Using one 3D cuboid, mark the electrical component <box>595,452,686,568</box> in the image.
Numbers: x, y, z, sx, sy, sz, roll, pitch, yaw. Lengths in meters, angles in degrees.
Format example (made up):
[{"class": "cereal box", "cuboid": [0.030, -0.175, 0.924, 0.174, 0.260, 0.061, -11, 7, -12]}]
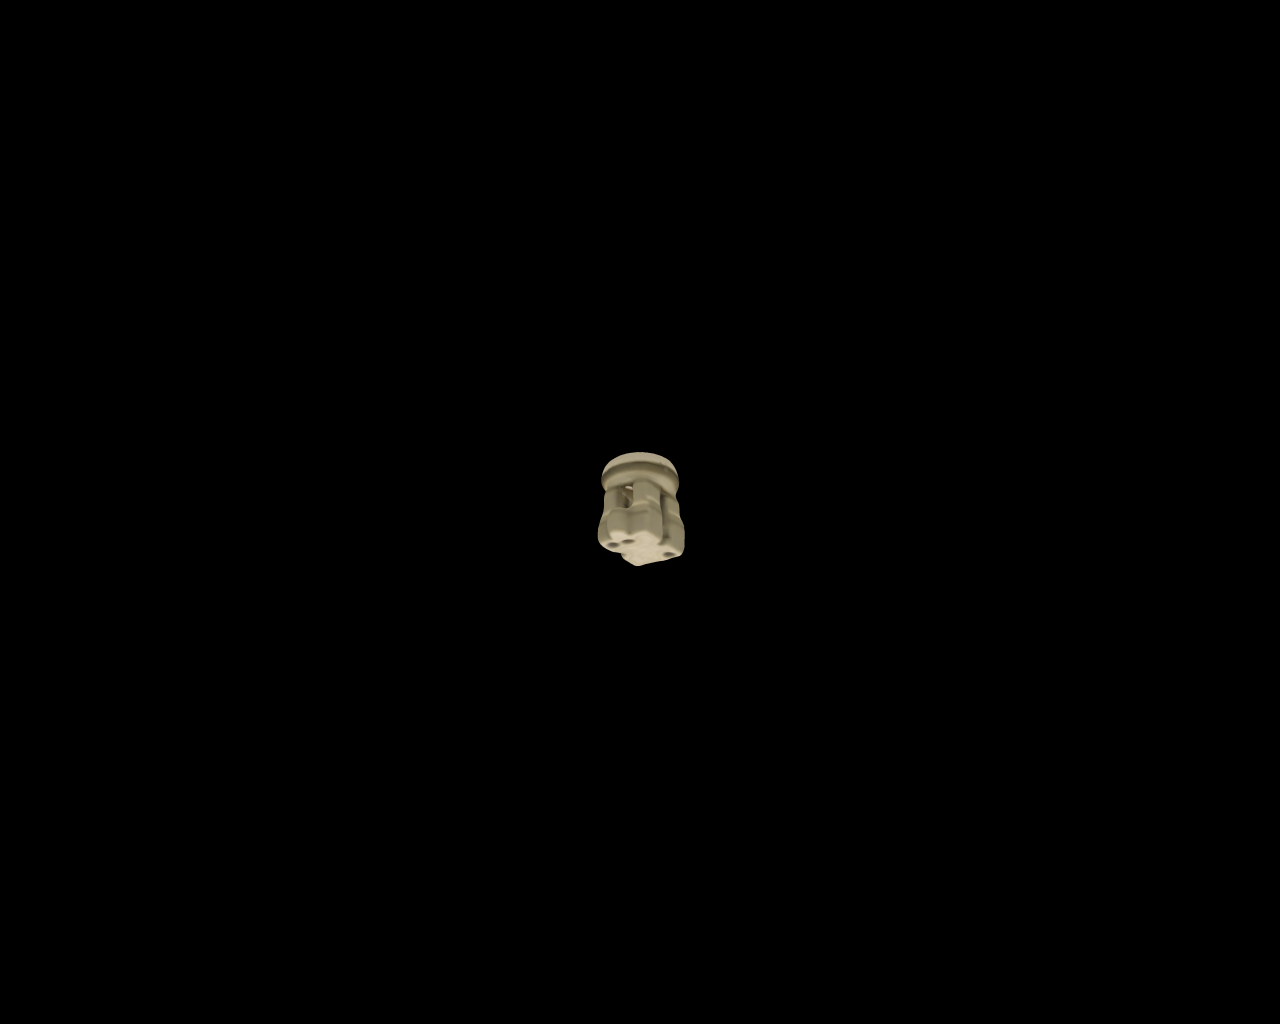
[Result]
[{"class": "electrical component", "cuboid": [0.001, -0.003, 0.650, 0.048, 0.055, 0.066, -16, -31, 28]}]
